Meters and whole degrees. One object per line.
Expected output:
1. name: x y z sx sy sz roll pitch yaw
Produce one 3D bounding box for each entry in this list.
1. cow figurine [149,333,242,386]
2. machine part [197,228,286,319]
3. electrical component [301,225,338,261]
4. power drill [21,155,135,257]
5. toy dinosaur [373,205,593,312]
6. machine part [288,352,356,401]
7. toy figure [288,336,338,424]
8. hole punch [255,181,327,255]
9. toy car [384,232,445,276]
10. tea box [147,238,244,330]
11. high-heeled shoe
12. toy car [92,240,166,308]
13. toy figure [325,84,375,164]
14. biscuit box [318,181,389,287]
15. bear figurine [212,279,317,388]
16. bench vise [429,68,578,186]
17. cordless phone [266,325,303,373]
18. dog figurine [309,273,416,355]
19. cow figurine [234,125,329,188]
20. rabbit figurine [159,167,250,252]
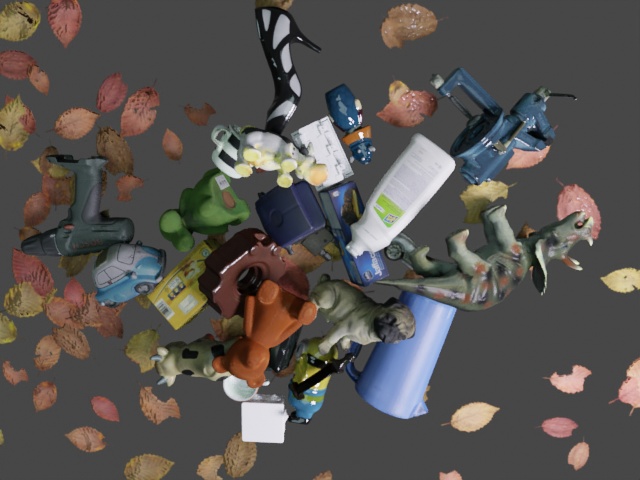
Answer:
1. cow figurine: -0.252 0.243 1.085 0.195 0.127 0.085 -2 103 37
2. machine part: -0.143 0.067 1.014 0.056 0.179 0.179 36 103 34
3. electrical component: -0.002 -0.003 1.082 0.094 0.021 0.063 42 99 -3
4. power drill: -0.495 -0.067 1.073 0.232 0.086 0.207 1 96 2
5. toy dinosaur: 0.299 0.057 0.979 0.405 0.131 0.192 -28 88 -13
6. machine part: 0.008 0.257 1.028 0.139 0.084 0.039 -32 81 -2
7. toy figure: -0.018 0.286 1.106 0.089 0.082 0.180 8 93 -18
8. hole punch: -0.063 -0.048 1.034 0.116 0.092 0.142 -28 88 14
9. toy car: 0.195 0.041 1.051 0.202 0.073 0.056 36 104 -4
10. tea box: -0.251 0.087 1.084 0.169 0.068 0.098 -41 86 9
11. high-heeled shoe: -0.098 -0.303 0.999 0.145 0.086 0.248 25 90 -9
12. toy car: -0.391 0.057 1.063 0.162 0.109 0.102 -24 129 14
13. toy figure: 0.062 -0.218 1.021 0.058 0.064 0.154 -34 104 -30
14. biscuit box: 0.066 -0.011 1.048 0.063 0.059 0.202 -24 100 -18
15. bear figurine: -0.108 0.177 0.984 0.120 0.132 0.196 32 79 -10
16. bench vise: 0.304 -0.228 0.972 0.240 0.129 0.223 41 103 -13
17. cordless phone: -0.135 0.180 1.105 0.184 0.089 0.146 22 101 11
18. dog figurine: 0.081 0.123 1.016 0.191 0.121 0.172 -27 83 33
19. cow figurine: -0.066 -0.151 0.969 0.167 0.098 0.068 12 139 -18
20. rabbit figurine: -0.242 -0.037 1.040 0.170 0.159 0.121 -28 108 23
